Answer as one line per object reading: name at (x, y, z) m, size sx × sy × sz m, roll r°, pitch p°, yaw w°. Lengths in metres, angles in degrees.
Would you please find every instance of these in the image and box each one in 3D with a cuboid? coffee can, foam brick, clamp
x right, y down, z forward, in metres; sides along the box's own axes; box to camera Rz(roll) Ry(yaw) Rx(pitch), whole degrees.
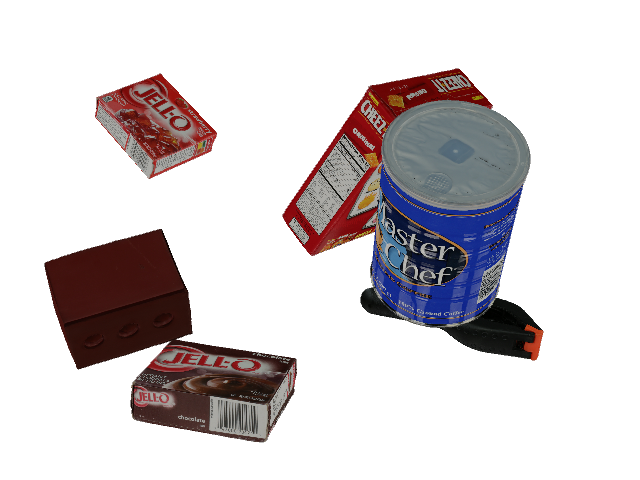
coffee can at (0.092, -0.017, 0.786) m, size 0.103 × 0.103 × 0.140 m, roll 0°, pitch -40°, yaw -2°
foam brick at (-0.125, 0.036, 0.663) m, size 0.078 × 0.051 × 0.053 m, roll -17°, pitch -33°, yaw -14°
clamp at (0.137, 0.063, 1.014) m, size 0.172 × 0.039 × 0.120 m, roll 21°, pitch 35°, yaw 26°

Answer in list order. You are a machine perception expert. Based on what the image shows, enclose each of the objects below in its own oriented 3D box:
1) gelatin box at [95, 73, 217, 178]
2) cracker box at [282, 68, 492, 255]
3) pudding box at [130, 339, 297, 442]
gelatin box at (-0.151, -0.106, 0.974) m, size 0.073 × 0.089 × 0.030 m, roll -28°, pitch -24°, yaw -36°
cracker box at (0.071, -0.090, 1.203) m, size 0.163 × 0.072 × 0.214 m, roll -20°, pitch -26°, yaw -45°
pudding box at (-0.084, 0.118, 0.857) m, size 0.113 × 0.039 × 0.090 m, roll 9°, pitch 20°, yaw 10°
